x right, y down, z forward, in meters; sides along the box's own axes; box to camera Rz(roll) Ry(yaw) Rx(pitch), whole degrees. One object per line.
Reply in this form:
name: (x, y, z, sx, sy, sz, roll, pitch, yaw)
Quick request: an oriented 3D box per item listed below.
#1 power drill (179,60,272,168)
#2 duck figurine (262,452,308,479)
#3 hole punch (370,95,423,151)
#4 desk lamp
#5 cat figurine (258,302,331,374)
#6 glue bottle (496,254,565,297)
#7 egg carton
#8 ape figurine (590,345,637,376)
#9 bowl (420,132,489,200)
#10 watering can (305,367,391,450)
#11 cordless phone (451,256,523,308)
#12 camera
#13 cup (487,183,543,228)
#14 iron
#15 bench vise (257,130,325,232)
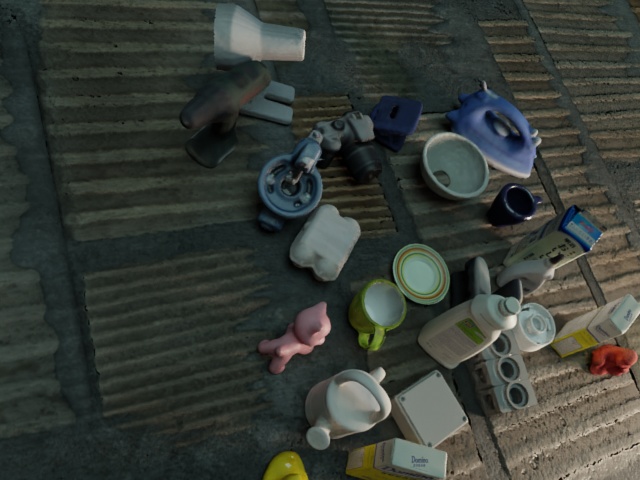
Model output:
power drill: (-0.183, -0.226, 1.048, 0.075, 0.208, 0.230, 39, 59, -1)
duck figurine: (-0.047, 0.385, 0.896, 0.078, 0.086, 0.104, 13, 63, -15)
hole punch: (0.163, -0.269, 1.274, 0.101, 0.091, 0.109, 26, 60, -9)
desk lamp: (-0.122, -0.349, 1.126, 0.204, 0.213, 0.118, 11, 63, -17)
cat figurine: (-0.034, 0.164, 0.983, 0.128, 0.117, 0.067, -32, 81, -30)
glue bottle: (0.445, 0.066, 1.186, 0.078, 0.173, 0.037, 26, 60, -8)
egg carton: (0.010, 0.004, 1.102, 0.107, 0.069, 0.150, 32, 59, -5)
ape figurine: (0.631, 0.255, 1.221, 0.078, 0.092, 0.076, 39, 59, -1)
bowl: (0.288, -0.153, 1.280, 0.168, 0.074, 0.167, 9, 64, -18)
watering can: (0.048, 0.267, 0.924, 0.101, 0.193, 0.173, 30, 59, -6)
cordless phone: (0.341, 0.093, 1.125, 0.094, 0.184, 0.147, 10, 64, -17)
camera: (0.066, -0.191, 1.194, 0.143, 0.100, 0.137, -19, 75, -28)
cup: (0.431, -0.070, 1.288, 0.118, 0.094, 0.091, -9, 70, -25)
iron: (0.432, -0.261, 1.347, 0.258, 0.141, 0.119, 37, 59, -2)
bench vise: (-0.046, -0.140, 1.057, 0.122, 0.219, 0.207, 13, 63, -16)
